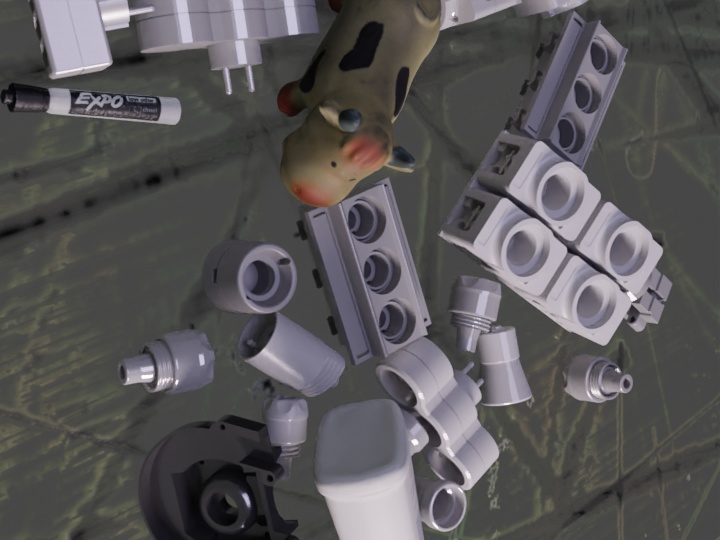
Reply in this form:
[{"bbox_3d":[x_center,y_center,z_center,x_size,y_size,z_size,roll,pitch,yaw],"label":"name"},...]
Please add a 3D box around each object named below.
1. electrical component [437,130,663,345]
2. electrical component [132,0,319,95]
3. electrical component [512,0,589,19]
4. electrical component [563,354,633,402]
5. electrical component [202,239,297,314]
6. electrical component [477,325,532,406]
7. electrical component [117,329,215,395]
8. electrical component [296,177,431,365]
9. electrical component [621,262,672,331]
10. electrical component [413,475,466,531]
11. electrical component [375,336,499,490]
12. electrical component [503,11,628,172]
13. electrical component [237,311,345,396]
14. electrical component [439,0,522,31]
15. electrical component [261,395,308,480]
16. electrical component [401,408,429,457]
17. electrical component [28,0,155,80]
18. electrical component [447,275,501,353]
[{"bbox_3d":[0.172,-0.024,0.935,0.186,0.060,0.105,34,87,-32],"label":"electrical component"},{"bbox_3d":[-0.089,-0.161,0.758,0.138,0.052,0.073,-13,100,-35],"label":"electrical component"},{"bbox_3d":[0.175,-0.260,0.951,0.089,0.050,0.055,-35,110,-30],"label":"electrical component"},{"bbox_3d":[0.221,0.101,0.989,0.043,0.062,0.043,-1,92,-36],"label":"electrical component"},{"bbox_3d":[-0.078,0.005,0.775,0.055,0.047,0.055,-1,92,-36],"label":"electrical component"},{"bbox_3d":[0.122,0.080,0.929,0.044,0.044,0.065,-13,94,-35],"label":"electrical component"},{"bbox_3d":[-0.135,0.065,0.738,0.062,0.043,0.043,-8,96,-35],"label":"electrical component"},{"bbox_3d":[0.000,0.000,0.822,0.079,0.063,0.121,-26,107,-33],"label":"electrical component"},{"bbox_3d":[0.264,0.017,1.029,0.055,0.048,0.066,37,70,-39],"label":"electrical component"},{"bbox_3d":[0.058,0.189,0.882,0.040,0.046,0.040,-1,92,-36],"label":"electrical component"},{"bbox_3d":[0.075,0.107,0.888,0.074,0.052,0.138,-42,115,-27],"label":"electrical component"},{"bbox_3d":[0.180,-0.153,0.950,0.079,0.063,0.121,34,72,-32],"label":"electrical component"},{"bbox_3d":[-0.047,0.066,0.802,0.081,0.043,0.043,36,71,-32],"label":"electrical component"},{"bbox_3d":[0.055,-0.266,0.838,0.062,0.089,0.150,-28,107,-32],"label":"electrical component"},{"bbox_3d":[-0.057,0.126,0.803,0.035,0.035,0.061,0,94,-36],"label":"electrical component"},{"bbox_3d":[0.026,0.139,0.862,0.046,0.040,0.040,-44,115,-22],"label":"electrical component"},{"bbox_3d":[-0.171,-0.171,0.689,0.076,0.047,0.083,-15,101,-18],"label":"electrical component"},{"bbox_3d":[0.094,0.038,0.905,0.043,0.043,0.062,16,83,-36],"label":"electrical component"}]
